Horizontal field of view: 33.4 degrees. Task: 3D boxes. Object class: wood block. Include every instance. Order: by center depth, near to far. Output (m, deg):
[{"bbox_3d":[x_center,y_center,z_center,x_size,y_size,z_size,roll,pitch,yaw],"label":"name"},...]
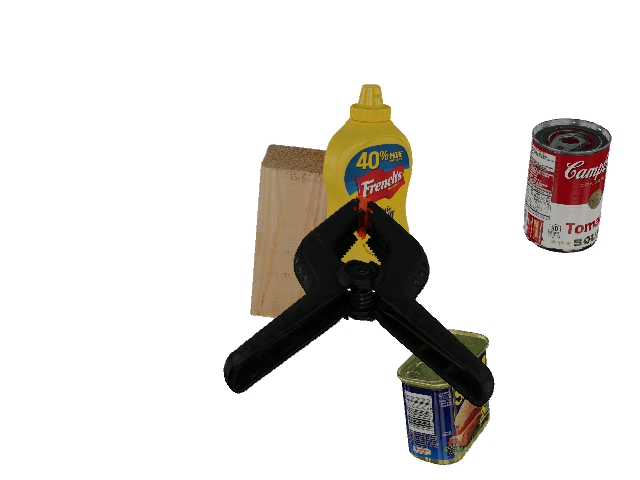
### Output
[{"bbox_3d":[-0.036,-0.010,1.380,0.090,0.206,0.090,7,24,2],"label":"wood block"}]

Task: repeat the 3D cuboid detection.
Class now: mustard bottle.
[{"bbox_3d":[0.048,-0.061,1.074,0.096,0.192,0.058,-8,18,-30],"label":"mustard bottle"}]

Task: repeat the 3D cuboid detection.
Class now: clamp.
[{"bbox_3d":[0.037,0.038,0.720,0.164,0.036,0.210,8,35,6],"label":"clamp"}]

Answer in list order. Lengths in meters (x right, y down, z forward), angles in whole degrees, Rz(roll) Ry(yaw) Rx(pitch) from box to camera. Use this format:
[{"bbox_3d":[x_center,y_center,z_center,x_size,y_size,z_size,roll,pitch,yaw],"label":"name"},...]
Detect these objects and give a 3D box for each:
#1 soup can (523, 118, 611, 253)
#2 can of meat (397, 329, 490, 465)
[{"bbox_3d":[0.219,-0.049,0.952,0.068,0.102,0.068,-1,31,0],"label":"soup can"},{"bbox_3d":[0.115,0.141,0.966,0.058,0.084,0.101,6,25,31],"label":"can of meat"}]
